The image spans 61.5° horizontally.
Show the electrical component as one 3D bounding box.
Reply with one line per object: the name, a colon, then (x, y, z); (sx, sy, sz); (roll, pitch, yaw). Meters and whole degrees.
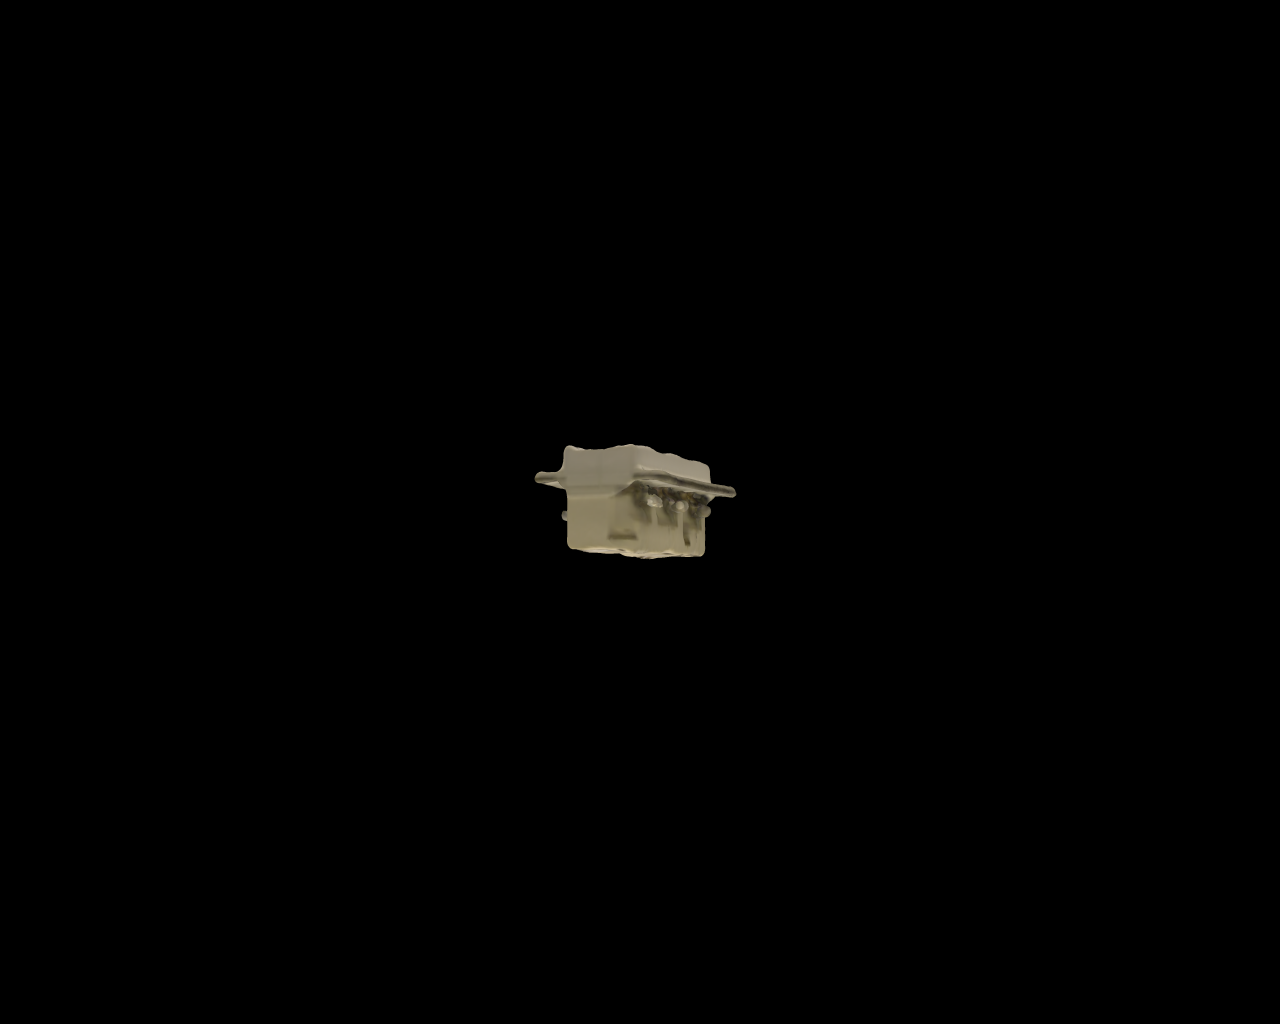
electrical component: (0.001, -0.003, 0.650); (0.079, 0.063, 0.121); (-2, -5, 24)
